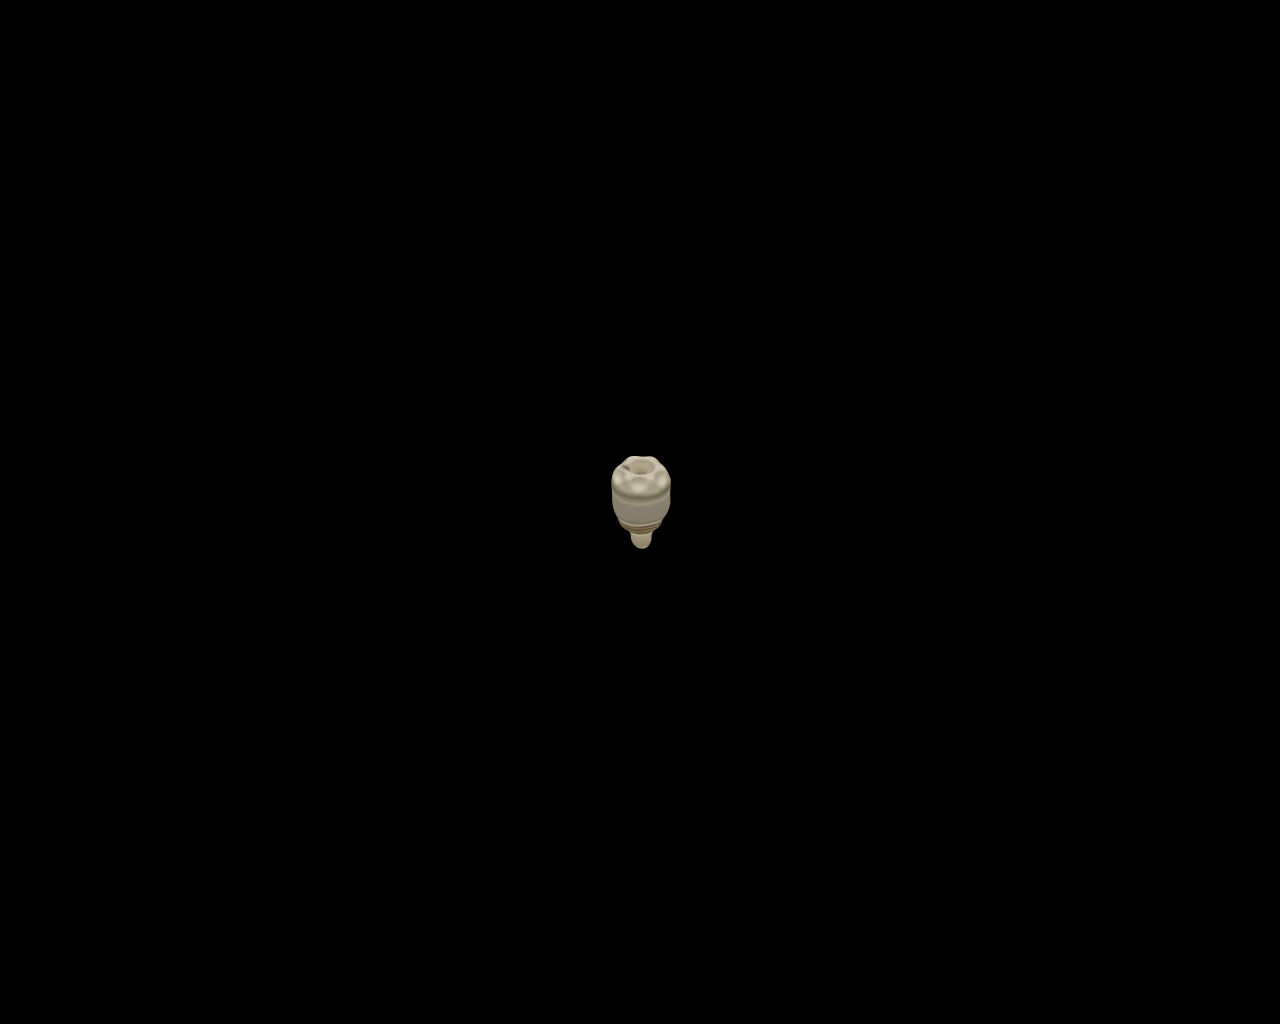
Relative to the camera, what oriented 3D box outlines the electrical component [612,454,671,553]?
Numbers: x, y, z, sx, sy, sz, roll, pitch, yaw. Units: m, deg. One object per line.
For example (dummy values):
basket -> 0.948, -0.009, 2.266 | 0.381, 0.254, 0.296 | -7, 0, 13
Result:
electrical component -> 0.001, -0.003, 0.650 | 0.035, 0.061, 0.035 | 0, 36, 0
